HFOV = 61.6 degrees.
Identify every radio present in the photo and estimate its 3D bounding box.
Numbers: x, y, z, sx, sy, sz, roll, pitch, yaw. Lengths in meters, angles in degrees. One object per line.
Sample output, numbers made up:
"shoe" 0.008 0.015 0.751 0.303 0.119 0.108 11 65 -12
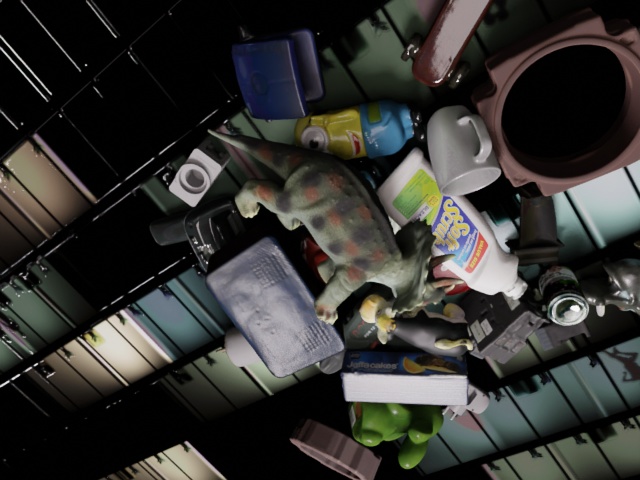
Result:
"radio" -0.068 0.096 0.831 0.131 0.073 0.229 -29 111 8

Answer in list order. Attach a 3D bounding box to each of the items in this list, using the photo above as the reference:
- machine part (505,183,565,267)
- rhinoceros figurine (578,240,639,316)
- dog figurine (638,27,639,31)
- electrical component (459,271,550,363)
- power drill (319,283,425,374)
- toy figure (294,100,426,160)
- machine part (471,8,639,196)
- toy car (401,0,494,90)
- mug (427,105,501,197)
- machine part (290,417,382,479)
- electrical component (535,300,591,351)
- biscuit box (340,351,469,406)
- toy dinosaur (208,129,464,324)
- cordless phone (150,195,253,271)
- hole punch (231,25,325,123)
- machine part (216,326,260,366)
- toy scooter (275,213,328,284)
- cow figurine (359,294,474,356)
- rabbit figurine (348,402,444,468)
"machine part" 0.323 -0.019 0.807 0.084 0.039 0.138 0 120 16
"rhinoceros figurine" 0.491 0.062 0.806 0.190 0.073 0.111 -7 128 12
"dog figurine" 0.436 -0.240 0.562 0.109 0.219 0.191 3 120 5
"electrical component" 0.278 0.122 0.844 0.058 0.115 0.134 26 121 -21
"power drill" 0.130 0.183 0.936 0.207 0.086 0.231 28 117 3
"toy figure" 0.054 -0.152 0.759 0.180 0.089 0.082 -11 107 6
"machine part" 0.317 -0.172 0.696 0.201 0.087 0.201 -23 111 21
"toy car" 0.182 -0.288 0.676 0.089 0.053 0.202 31 124 5
"mug" 0.182 -0.125 0.699 0.081 0.107 0.109 -14 161 -7
"machine part" 0.030 0.404 1.035 0.179 0.056 0.179 23 155 12
"electrical component" 0.360 0.136 0.863 0.119 0.075 0.047 -27 110 18
"biscuit box" 0.137 0.223 0.876 0.203 0.059 0.062 -1 116 12
"toy dinosaur" 0.023 -0.034 0.719 0.192 0.131 0.404 -36 98 26
"cordless phone" -0.198 0.012 0.906 0.184 0.089 0.146 -10 117 27
"hole punch" -0.062 -0.223 0.738 0.116 0.092 0.142 -5 121 17
"machine part" -0.081 0.170 0.960 0.243 0.079 0.079 -19 114 20
"toy scooter" -0.002 -0.003 0.854 0.135 0.075 0.183 2 116 10
"cow figurine" 0.144 0.133 0.816 0.167 0.098 0.068 11 108 -2
"rabbit figurine" 0.150 0.318 0.973 0.170 0.159 0.121 6 111 -10
